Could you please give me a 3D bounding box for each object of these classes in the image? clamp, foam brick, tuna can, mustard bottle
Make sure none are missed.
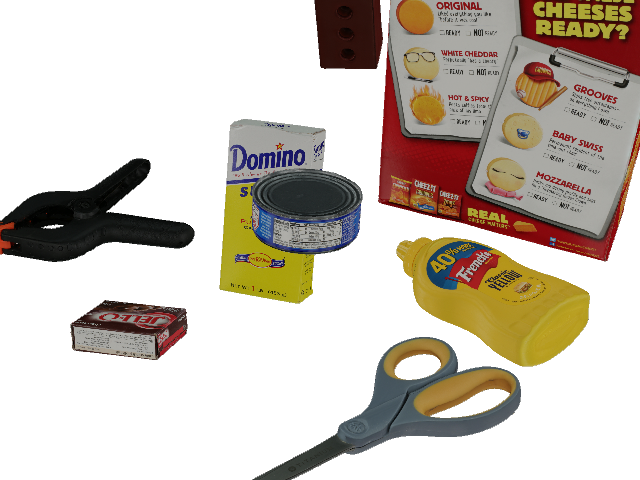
[{"bbox_3d":[-0.211,-0.027,0.970,0.171,0.039,0.120,-7,37,-21],"label":"clamp"},{"bbox_3d":[0.026,-0.196,0.941,0.053,0.078,0.051,2,45,10],"label":"foam brick"},{"bbox_3d":[-0.011,-0.023,0.827,0.086,0.034,0.086,2,28,-1],"label":"tuna can"},{"bbox_3d":[0.143,0.043,0.977,0.096,0.058,0.192,-30,40,-31],"label":"mustard bottle"}]

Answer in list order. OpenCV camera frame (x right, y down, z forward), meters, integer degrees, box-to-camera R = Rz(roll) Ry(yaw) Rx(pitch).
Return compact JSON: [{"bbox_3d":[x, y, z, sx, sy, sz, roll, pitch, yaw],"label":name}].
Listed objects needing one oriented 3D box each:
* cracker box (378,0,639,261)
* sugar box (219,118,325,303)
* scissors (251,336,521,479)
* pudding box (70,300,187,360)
[{"bbox_3d":[0.128,-0.104,0.680,0.164,0.214,0.072,16,42,17],"label":"cracker box"},{"bbox_3d":[-0.050,-0.031,1.087,0.093,0.176,0.048,8,16,17],"label":"sugar box"},{"bbox_3d":[0.020,0.100,0.623,0.201,0.016,0.096,-12,31,-18],"label":"scissors"},{"bbox_3d":[-0.228,0.106,1.276,0.114,0.039,0.090,3,15,16],"label":"pudding box"}]
